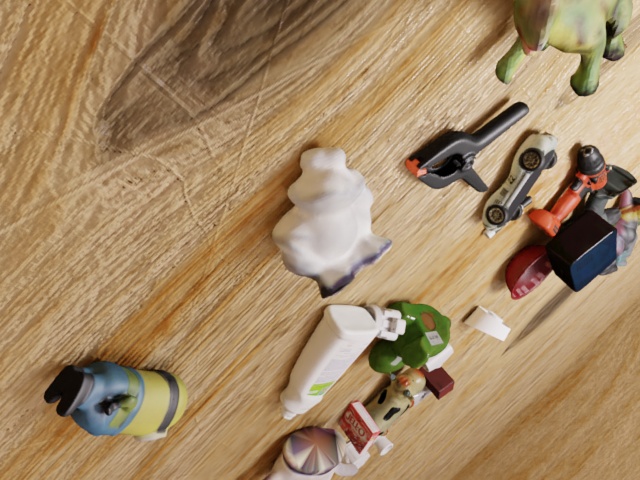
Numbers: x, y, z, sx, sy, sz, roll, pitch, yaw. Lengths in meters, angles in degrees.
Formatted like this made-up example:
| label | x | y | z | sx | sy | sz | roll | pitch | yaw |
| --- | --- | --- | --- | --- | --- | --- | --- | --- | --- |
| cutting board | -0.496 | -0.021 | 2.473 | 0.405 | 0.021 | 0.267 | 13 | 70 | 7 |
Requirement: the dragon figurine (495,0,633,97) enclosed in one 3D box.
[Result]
| label | x | y | z | sx | sy | sz | roll | pitch | yaw |
| --- | --- | --- | --- | --- | --- | --- | --- | --- | --- |
| dragon figurine | 0.323 | -0.317 | 0.597 | 0.416 | 0.123 | 0.237 | -49 | 153 | -23 |

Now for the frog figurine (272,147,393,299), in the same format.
| label | x | y | z | sx | sy | sz | roll | pitch | yaw |
| --- | --- | --- | --- | --- | --- | --- | --- | --- | --- |
| frog figurine | 0.002 | -0.032 | 0.626 | 0.138 | 0.124 | 0.157 | -28 | 106 | -7 |

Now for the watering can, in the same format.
| label | x | y | z | sx | sy | sz | roll | pitch | yaw |
| --- | --- | --- | --- | --- | --- | --- | --- | --- | --- |
| watering can | -0.010 | 0.502 | 1.135 | 0.348 | 0.106 | 0.220 | -2 | 127 | -42 |
